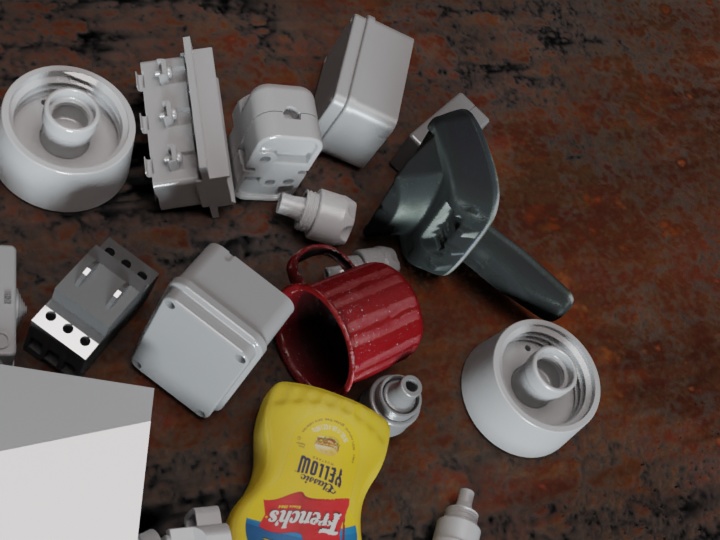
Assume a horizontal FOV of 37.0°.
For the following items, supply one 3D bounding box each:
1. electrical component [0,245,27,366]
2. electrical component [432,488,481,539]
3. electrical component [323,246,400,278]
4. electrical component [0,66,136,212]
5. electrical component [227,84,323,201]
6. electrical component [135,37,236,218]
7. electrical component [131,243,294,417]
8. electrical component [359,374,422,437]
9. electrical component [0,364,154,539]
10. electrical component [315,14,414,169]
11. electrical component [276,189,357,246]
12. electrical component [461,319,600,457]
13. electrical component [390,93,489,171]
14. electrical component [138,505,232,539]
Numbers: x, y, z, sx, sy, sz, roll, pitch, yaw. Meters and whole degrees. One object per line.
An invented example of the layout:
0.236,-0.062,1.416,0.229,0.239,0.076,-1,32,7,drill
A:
-0.278,0.028,0.727,0.100,0.048,0.099,3,62,-23,electrical component
0.074,0.192,0.804,0.035,0.035,0.061,26,53,-9,electrical component
0.000,0.000,0.878,0.061,0.035,0.035,-8,67,-26,electrical component
-0.224,-0.105,0.819,0.108,0.060,0.108,11,59,-19,electrical component
-0.071,-0.105,0.867,0.054,0.095,0.059,1,63,-24,electrical component
-0.140,-0.111,0.858,0.063,0.078,0.121,-9,65,-4,electrical component
-0.106,0.045,0.756,0.078,0.113,0.057,38,51,-1,electrical component
0.027,0.099,0.818,0.043,0.062,0.043,11,58,-19,electrical component
-0.198,0.163,0.680,0.105,0.060,0.186,12,59,-18,electrical component
-0.001,-0.157,0.939,0.057,0.078,0.113,22,56,-15,electrical component
-0.037,-0.046,0.882,0.062,0.043,0.043,17,57,-14,electrical component
0.144,0.092,0.876,0.108,0.060,0.108,11,59,-19,electrical component
0.085,-0.103,0.967,0.076,0.047,0.083,45,55,3,electrical component
-0.117,0.196,0.701,0.057,0.058,0.078,1,62,-28,electrical component
